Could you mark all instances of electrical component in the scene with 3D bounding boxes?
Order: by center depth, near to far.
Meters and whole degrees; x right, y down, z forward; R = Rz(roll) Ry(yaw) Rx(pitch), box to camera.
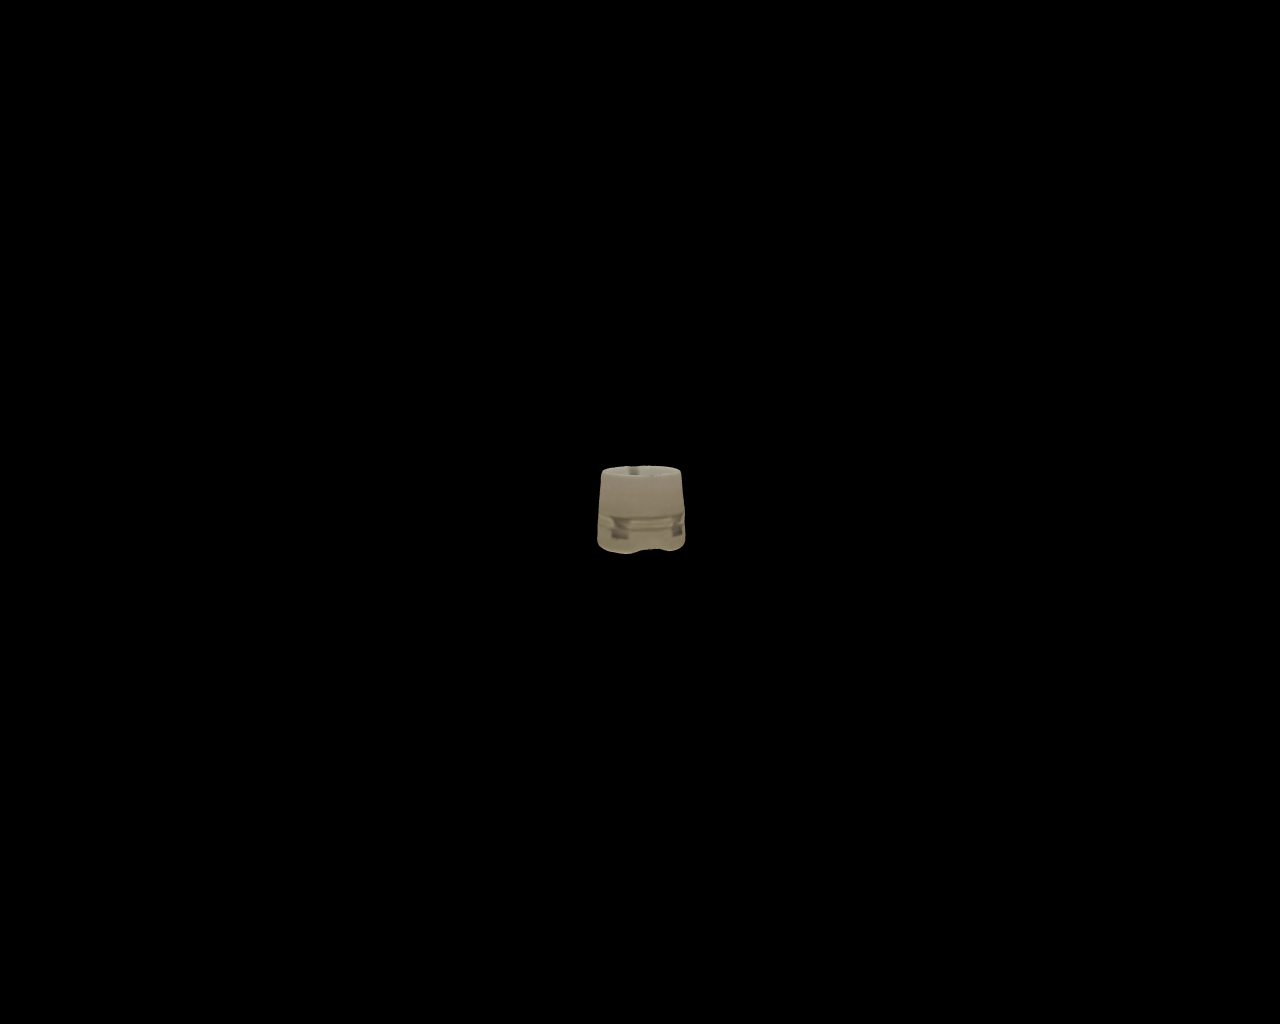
[{"bbox_3d":[0.001,-0.003,0.650,0.055,0.047,0.055,0,9,0],"label":"electrical component"}]
